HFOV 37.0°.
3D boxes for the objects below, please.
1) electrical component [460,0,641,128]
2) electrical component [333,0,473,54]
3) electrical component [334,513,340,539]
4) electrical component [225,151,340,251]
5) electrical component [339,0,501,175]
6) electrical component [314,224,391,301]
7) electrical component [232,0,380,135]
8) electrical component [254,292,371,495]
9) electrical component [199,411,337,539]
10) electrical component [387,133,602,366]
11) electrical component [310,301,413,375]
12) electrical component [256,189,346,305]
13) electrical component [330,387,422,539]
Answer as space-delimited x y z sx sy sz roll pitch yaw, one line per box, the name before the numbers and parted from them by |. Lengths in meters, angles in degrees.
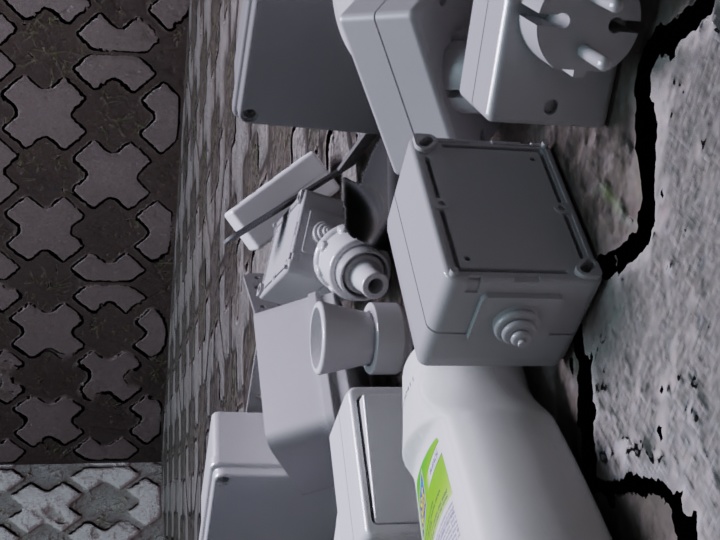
electrical component | 0.073 -0.090 0.376 0.075 0.047 0.083 -116 30 -63
electrical component | 0.025 -0.138 0.530 0.080 0.051 0.080 25 121 51
electrical component | 0.007 0.177 0.643 0.063 0.042 0.081 -111 27 -62
electrical component | -0.052 -0.040 0.867 0.075 0.083 0.047 54 169 -8
electrical component | 0.045 -0.086 0.465 0.047 0.076 0.083 -55 -44 -37
electrical component | 0.000 0.000 0.686 0.062 0.048 0.048 -134 47 -63
electrical component | -0.015 -0.137 0.624 0.108 0.109 0.056 107 162 -48
electrical component | -0.027 0.079 0.708 0.078 0.057 0.113 65 -170 -47
electrical component | -0.058 0.157 0.778 0.056 0.109 0.108 -99 16 -46
electrical component | 0.051 -0.001 0.430 0.061 0.062 0.096 105 161 -44
electrical component | 0.000 0.042 0.655 0.045 0.055 0.045 -179 90 -77
electrical component | -0.027 -0.011 0.757 0.096 0.061 0.061 141 144 -65
electrical component | 0.022 0.098 0.541 0.061 0.062 0.096 109 158 -52
